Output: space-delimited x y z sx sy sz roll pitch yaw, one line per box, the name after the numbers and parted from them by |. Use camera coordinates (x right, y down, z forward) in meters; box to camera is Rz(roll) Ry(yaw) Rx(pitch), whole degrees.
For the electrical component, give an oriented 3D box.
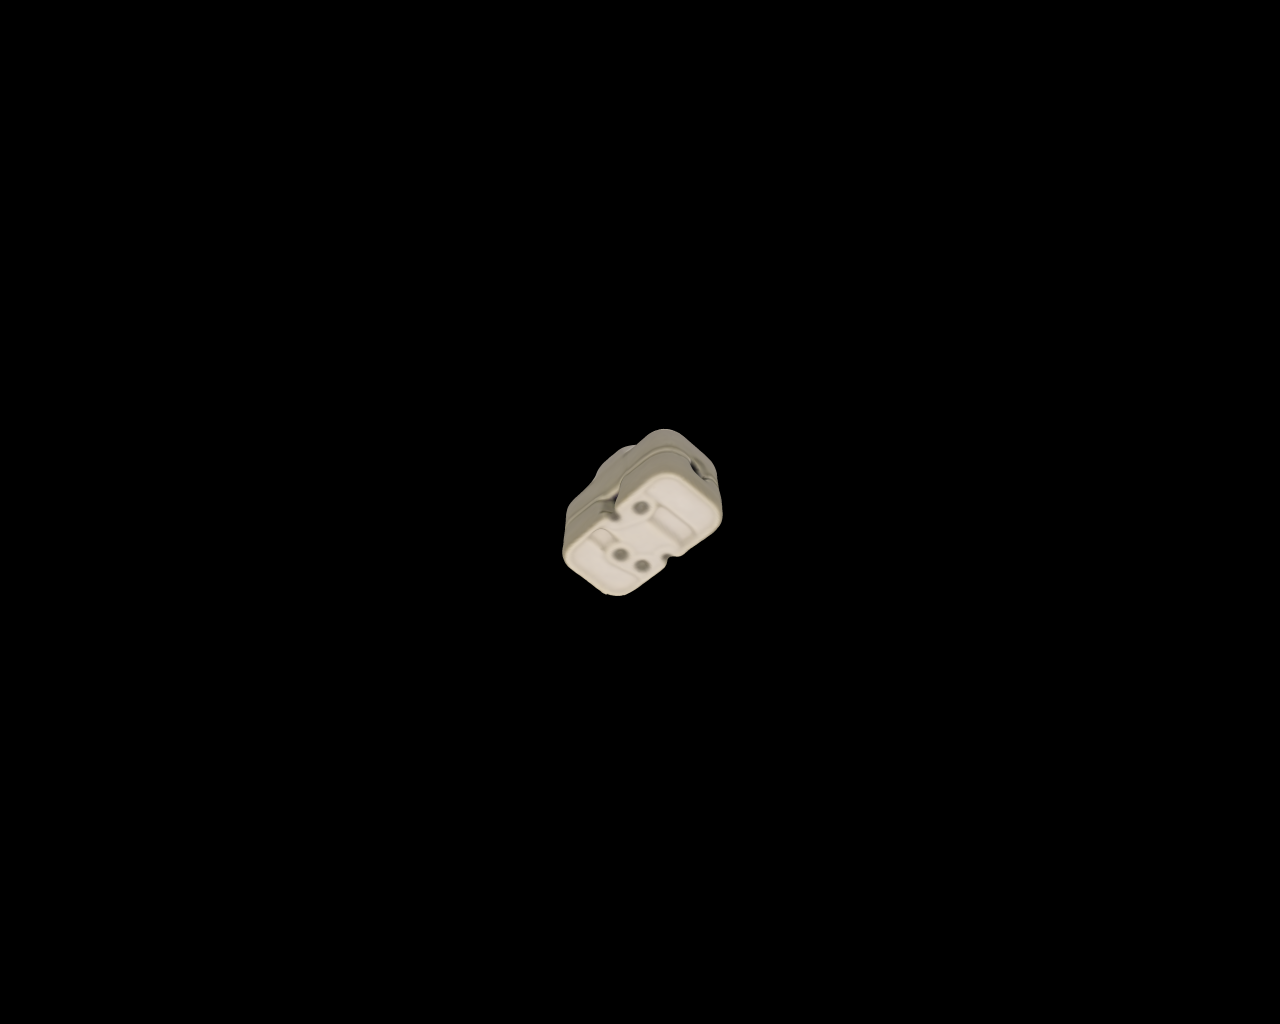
0.001 -0.003 0.650 0.053 0.059 0.095 39 -62 -25 | electrical component
